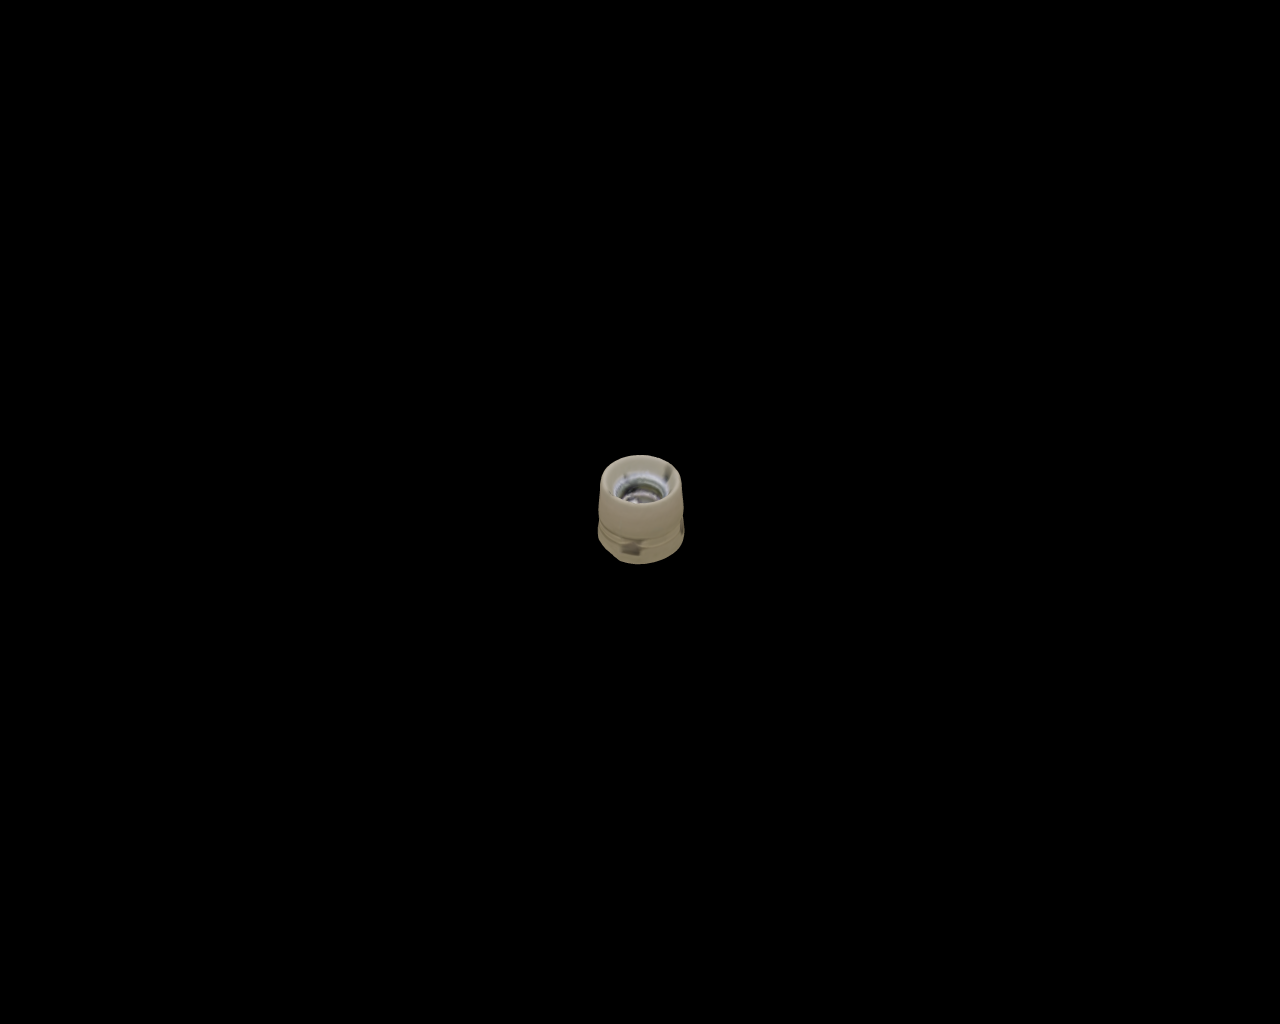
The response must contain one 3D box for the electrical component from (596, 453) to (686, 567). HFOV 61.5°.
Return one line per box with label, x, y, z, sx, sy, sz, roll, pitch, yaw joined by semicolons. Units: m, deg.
electrical component;0.001;-0.003;0.650;0.055;0.047;0.055;0;42;0
